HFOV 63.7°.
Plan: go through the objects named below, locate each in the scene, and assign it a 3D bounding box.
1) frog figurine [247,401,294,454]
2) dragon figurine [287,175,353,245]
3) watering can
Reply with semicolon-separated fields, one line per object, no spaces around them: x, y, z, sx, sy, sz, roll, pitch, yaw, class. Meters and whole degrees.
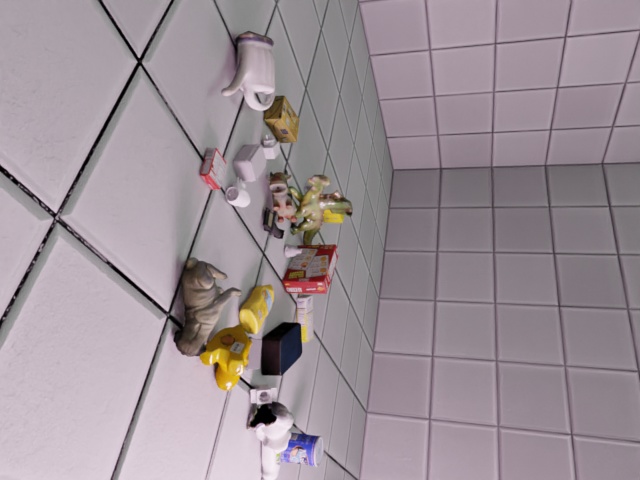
-0.140;0.590;1.627;0.157;0.137;0.125;54;6;-33;frog figurine
0.006;-0.099;1.968;0.401;0.242;0.125;70;22;-44;dragon figurine
-0.202;-0.498;1.504;0.350;0.104;0.223;-27;114;-72;watering can
